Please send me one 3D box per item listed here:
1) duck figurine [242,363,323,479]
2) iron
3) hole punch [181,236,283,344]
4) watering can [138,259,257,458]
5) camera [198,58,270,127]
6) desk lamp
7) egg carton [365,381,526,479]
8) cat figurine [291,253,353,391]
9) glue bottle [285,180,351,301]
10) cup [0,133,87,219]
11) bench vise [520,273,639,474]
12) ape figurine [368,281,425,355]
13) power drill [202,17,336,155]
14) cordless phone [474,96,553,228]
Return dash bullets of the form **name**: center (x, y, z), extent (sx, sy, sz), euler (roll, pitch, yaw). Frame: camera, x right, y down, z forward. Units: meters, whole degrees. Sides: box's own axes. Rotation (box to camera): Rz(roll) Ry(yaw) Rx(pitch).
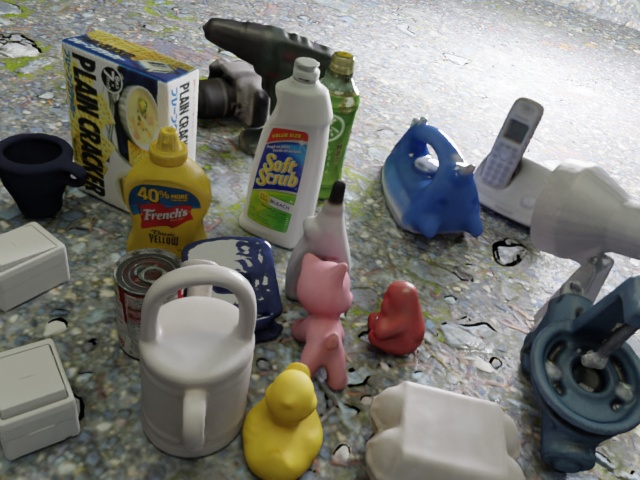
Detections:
- **duck figurine**: center (-0.031, 0.162, 0.530), extent (0.077, 0.086, 0.104), euler (14, 38, 2)
- **iron**: center (0.167, -0.116, 0.893), extent (0.119, 0.141, 0.257), euler (-2, 40, -18)
- **hole punch**: center (-0.097, 0.057, 0.640), extent (0.109, 0.091, 0.101), euler (-5, 41, -21)
- **watering can**: center (-0.111, 0.091, 0.509), extent (0.101, 0.194, 0.172), euler (-13, 44, -29)
- **camera**: center (-0.174, -0.273, 1.027), extent (0.137, 0.101, 0.142), euler (-15, 46, -31)
- **desk lamp**: center (0.343, 0.032, 0.697), extent (0.118, 0.213, 0.202), euler (-21, 49, -35)
- **egg carton**: center (0.117, 0.197, 0.541), extent (0.150, 0.069, 0.107), euler (13, 38, 1)
- **cat figurine**: center (0.006, 0.078, 0.621), extent (0.067, 0.118, 0.127), euler (5, 38, -9)
- **glue bottle**: center (0.006, 0.002, 0.671), extent (0.078, 0.173, 0.037), euler (4, 38, -11)
- **cup**: center (-0.347, -0.072, 0.729), extent (0.117, 0.095, 0.092), euler (18, 38, 7)
- **bench vise**: center (0.269, 0.097, 0.588), extent (0.121, 0.220, 0.207), euler (5, 38, -9)
- **ape figurine**: center (0.089, 0.084, 0.658), extent (0.076, 0.092, 0.078), euler (34, 43, 26)
- **power drill**: center (-0.078, -0.244, 0.930), extent (0.230, 0.208, 0.075), euler (0, 39, -16)
- **cordless phone**: center (0.333, -0.122, 0.911), extent (0.147, 0.185, 0.094), euler (30, 41, 22)
